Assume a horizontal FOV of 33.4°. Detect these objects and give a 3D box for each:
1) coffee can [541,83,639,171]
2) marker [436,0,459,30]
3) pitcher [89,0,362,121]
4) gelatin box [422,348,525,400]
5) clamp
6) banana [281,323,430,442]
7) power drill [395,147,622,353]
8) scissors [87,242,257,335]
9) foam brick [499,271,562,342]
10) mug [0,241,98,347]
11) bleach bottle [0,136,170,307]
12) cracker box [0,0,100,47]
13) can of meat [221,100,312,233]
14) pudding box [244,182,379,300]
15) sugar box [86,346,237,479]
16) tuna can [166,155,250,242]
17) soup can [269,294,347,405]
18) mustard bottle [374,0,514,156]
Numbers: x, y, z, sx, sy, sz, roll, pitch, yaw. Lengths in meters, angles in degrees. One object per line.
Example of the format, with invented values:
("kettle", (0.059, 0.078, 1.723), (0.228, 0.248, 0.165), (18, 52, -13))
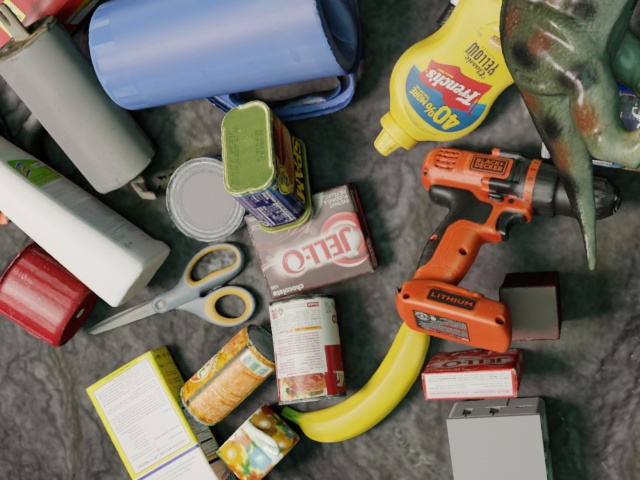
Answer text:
("coffee can", (0.272, -0.111, 0.929), (0.140, 0.102, 0.103), (11, 102, 13))
("marker", (0.143, -0.245, 0.984), (0.020, 0.020, 0.121), (33, 107, 8))
("pitcher", (-0.086, -0.189, 1.010), (0.243, 0.144, 0.149), (-10, 81, 21))
("gelatin box", (0.148, 0.128, 1.021), (0.089, 0.073, 0.030), (-5, 98, 16))
("clamp", (-0.318, -0.102, 1.129), (0.120, 0.039, 0.171), (2, 106, 19))
("banana", (0.048, 0.149, 1.072), (0.198, 0.037, 0.069), (-39, 88, 18))
("power drill", (0.160, 0.004, 0.953), (0.185, 0.057, 0.187), (11, 60, 24))
("scissors", (-0.149, 0.079, 1.126), (0.202, 0.016, 0.096), (-37, 88, 18))
("foam brick", (0.197, 0.061, 0.994), (0.053, 0.078, 0.051), (-3, 97, 16))
("mug", (-0.291, 0.067, 1.132), (0.081, 0.093, 0.117), (32, 132, 3))
("bleach bottle", (-0.277, -0.037, 1.085), (0.251, 0.102, 0.068), (38, 104, 1))
("cracker box", (-0.313, -0.307, 1.073), (0.164, 0.072, 0.214), (-42, 87, 18))
("can of meat", (-0.052, -0.070, 1.015), (0.057, 0.083, 0.102), (-15, 62, 18))
("pudding box", (-0.007, 0.001, 1.060), (0.114, 0.039, 0.090), (-16, 95, 18))
("sugar box", (-0.165, 0.211, 1.127), (0.093, 0.048, 0.176), (-32, 83, 20))
("tuna can", (-0.110, -0.043, 1.084), (0.086, 0.033, 0.086), (3, 100, 15))
("soup can", (-0.013, 0.109, 1.054), (0.069, 0.068, 0.102), (-10, 80, 17))
("mustard bottle", (0.122, -0.149, 0.985), (0.096, 0.058, 0.192), (40, 110, -16))
